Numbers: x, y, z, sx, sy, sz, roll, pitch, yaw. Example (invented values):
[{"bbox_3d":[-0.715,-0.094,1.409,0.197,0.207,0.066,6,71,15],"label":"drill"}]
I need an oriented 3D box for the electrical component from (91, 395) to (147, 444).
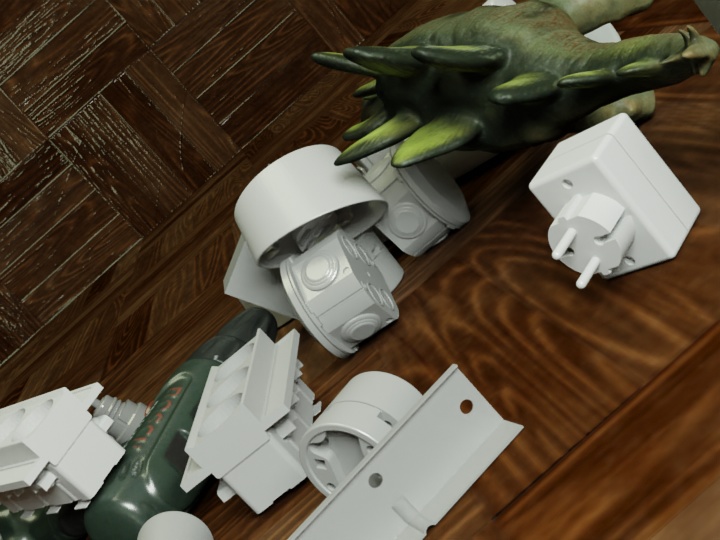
[{"bbox_3d":[-0.196,0.129,0.910,0.040,0.078,0.040,-53,11,16],"label":"electrical component"}]

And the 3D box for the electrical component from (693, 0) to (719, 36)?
[{"bbox_3d":[0.209,-0.097,0.441,0.062,0.089,0.150,-40,13,9],"label":"electrical component"}]

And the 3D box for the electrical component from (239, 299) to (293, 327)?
[{"bbox_3d":[-0.070,-0.002,0.988,0.108,0.060,0.108,-39,13,11],"label":"electrical component"}]

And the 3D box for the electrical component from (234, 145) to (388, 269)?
[{"bbox_3d":[-0.036,-0.039,0.754,0.099,0.064,0.099,-29,-23,-14],"label":"electrical component"}]

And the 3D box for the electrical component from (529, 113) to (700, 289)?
[{"bbox_3d":[0.116,-0.023,0.522,0.047,0.065,0.076,-24,22,53],"label":"electrical component"}]

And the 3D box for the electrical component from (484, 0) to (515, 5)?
[{"bbox_3d":[0.097,-0.183,0.849,0.078,0.040,0.040,-37,13,40],"label":"electrical component"}]

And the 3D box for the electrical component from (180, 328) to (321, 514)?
[{"bbox_3d":[-0.063,0.092,0.667,0.079,0.063,0.121,-39,13,11],"label":"electrical component"}]

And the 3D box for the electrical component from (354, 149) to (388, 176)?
[{"bbox_3d":[0.037,-0.108,1.021,0.096,0.061,0.061,-42,13,-2],"label":"electrical component"}]

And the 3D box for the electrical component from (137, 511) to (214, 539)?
[{"bbox_3d":[-0.106,0.167,0.596,0.045,0.045,0.055,-39,14,12],"label":"electrical component"}]

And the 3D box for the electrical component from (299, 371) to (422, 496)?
[{"bbox_3d":[0.005,0.083,0.529,0.055,0.055,0.047,-30,14,40],"label":"electrical component"}]

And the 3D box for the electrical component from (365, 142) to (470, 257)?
[{"bbox_3d":[0.040,-0.054,0.806,0.051,0.080,0.080,-42,13,22],"label":"electrical component"}]

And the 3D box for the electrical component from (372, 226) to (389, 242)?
[{"bbox_3d":[-0.007,-0.035,0.937,0.077,0.043,0.079,1,52,54],"label":"electrical component"}]

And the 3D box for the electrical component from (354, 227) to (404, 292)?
[{"bbox_3d":[0.000,0.000,0.816,0.055,0.047,0.055,-39,14,11],"label":"electrical component"}]

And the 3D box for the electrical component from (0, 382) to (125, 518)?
[{"bbox_3d":[-0.214,0.124,0.713,0.121,0.063,0.078,-20,30,46],"label":"electrical component"}]

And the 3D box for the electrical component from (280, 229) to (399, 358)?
[{"bbox_3d":[-0.014,0.016,0.740,0.051,0.080,0.080,-34,15,13],"label":"electrical component"}]
